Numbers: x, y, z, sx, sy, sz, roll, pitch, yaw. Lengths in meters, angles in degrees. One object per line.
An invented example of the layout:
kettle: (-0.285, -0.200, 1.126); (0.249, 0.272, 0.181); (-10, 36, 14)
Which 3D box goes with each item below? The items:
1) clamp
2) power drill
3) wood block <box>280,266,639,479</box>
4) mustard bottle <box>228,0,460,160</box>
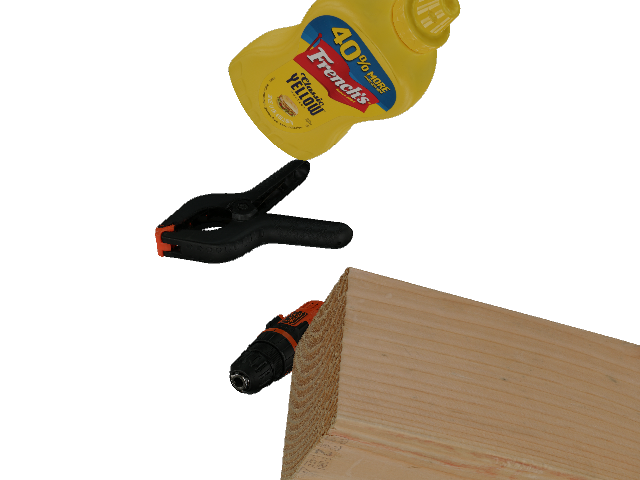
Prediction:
clamp: (-0.066, -0.025, 0.965); (0.171, 0.039, 0.120); (-7, 35, -11)
power drill: (0.020, 0.120, 1.111); (0.188, 0.057, 0.184); (9, 24, 26)
wood block: (0.092, 0.097, 0.563); (0.206, 0.091, 0.090); (15, -39, -12)
mustard bottle: (0.023, -0.124, 0.735); (0.192, 0.096, 0.058); (-21, 21, 49)
